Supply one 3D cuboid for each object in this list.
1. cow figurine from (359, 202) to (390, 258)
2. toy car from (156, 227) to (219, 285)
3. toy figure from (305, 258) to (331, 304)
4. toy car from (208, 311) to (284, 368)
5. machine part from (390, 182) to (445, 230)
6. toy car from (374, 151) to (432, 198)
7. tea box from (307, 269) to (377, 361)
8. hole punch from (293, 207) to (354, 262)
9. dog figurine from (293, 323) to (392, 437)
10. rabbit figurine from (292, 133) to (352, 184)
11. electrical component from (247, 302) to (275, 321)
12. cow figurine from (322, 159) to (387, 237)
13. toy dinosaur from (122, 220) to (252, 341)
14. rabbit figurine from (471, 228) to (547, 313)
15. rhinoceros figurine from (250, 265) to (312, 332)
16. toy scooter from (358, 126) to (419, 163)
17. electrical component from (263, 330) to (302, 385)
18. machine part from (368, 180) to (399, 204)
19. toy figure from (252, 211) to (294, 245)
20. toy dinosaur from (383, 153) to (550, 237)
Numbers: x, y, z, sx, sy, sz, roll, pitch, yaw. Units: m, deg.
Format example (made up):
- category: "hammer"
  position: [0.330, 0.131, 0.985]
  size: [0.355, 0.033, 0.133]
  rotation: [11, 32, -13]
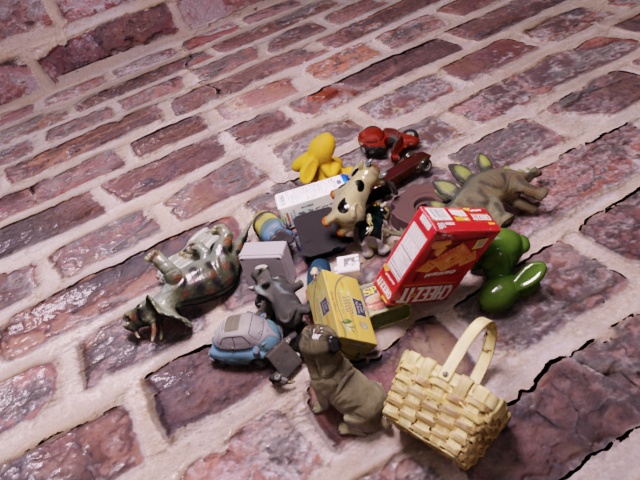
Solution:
- category: "cow figurine"
  position: [0.130, -0.045, 1.303]
  size: [0.068, 0.098, 0.167]
  rotation: [-8, 41, 19]
- category: "toy car"
  position: [-0.335, 0.044, 1.387]
  size: [0.074, 0.056, 0.202]
  rotation: [19, 51, 34]
- category: "toy figure"
  position: [-0.004, 0.112, 1.197]
  size: [0.058, 0.064, 0.154]
  rotation: [-41, 28, 38]
- category: "toy car"
  position: [-0.161, 0.199, 1.120]
  size: [0.162, 0.102, 0.109]
  rotation: [-4, 41, 11]
- category: "machine part"
  position: [0.262, -0.074, 1.323]
  size: [0.179, 0.055, 0.179]
  rotation: [-10, 41, 9]
- category: "toy car"
  position: [0.214, -0.176, 1.457]
  size: [0.202, 0.053, 0.089]
  rotation: [-32, 32, -12]
- category: "tea box"
  position: [0.041, 0.151, 1.085]
  size: [0.098, 0.068, 0.170]
  rotation: [16, 38, -32]
- category: "hole punch"
  position: [-0.003, -0.004, 1.320]
  size: [0.142, 0.092, 0.116]
  rotation: [-15, 68, -14]
- category: "dog figurine"
  position: [0.045, 0.242, 0.936]
  size: [0.173, 0.190, 0.121]
  rotation: [12, 48, 27]
- category: "rabbit figurine"
  position: [0.005, -0.212, 1.476]
  size: [0.162, 0.173, 0.122]
  rotation: [-20, 44, -11]
- category: "electrical component"
  position: [-0.118, 0.164, 1.206]
  size: [0.094, 0.021, 0.063]
  rotation: [14, 49, 30]
- category: "cow figurine"
  position: [0.085, -0.111, 1.274]
  size: [0.127, 0.085, 0.195]
  rotation: [-27, 32, 40]
- category: "toy dinosaur"
  position: [-0.276, 0.087, 1.274]
  size: [0.405, 0.131, 0.192]
  rotation: [-27, 80, -30]
- category: "rabbit figurine"
  position: [0.373, 0.073, 1.103]
  size: [0.159, 0.121, 0.170]
  rotation: [3, 62, 11]
- category: "rhinoceros figurine"
  position: [-0.089, 0.125, 1.159]
  size: [0.112, 0.073, 0.190]
  rotation: [0, 32, -33]
- category: "toy scooter"
  position: [0.192, -0.273, 1.560]
  size: [0.184, 0.075, 0.135]
  rotation: [4, 46, 16]
- category: "electrical component"
  position: [-0.064, 0.240, 1.070]
  size: [0.102, 0.078, 0.045]
  rotation: [-36, 6, -28]
- category: "machine part"
  position: [0.133, -0.108, 1.361]
  size: [0.139, 0.084, 0.039]
  rotation: [-25, 68, 37]
- category: "toy figure"
  position: [-0.117, -0.025, 1.339]
  size: [0.082, 0.089, 0.180]
  rotation: [-23, 17, -10]
- category: "toy dinosaur"
  position: [0.354, -0.085, 1.217]
  size: [0.471, 0.105, 0.199]
  rotation: [-29, 59, -30]
